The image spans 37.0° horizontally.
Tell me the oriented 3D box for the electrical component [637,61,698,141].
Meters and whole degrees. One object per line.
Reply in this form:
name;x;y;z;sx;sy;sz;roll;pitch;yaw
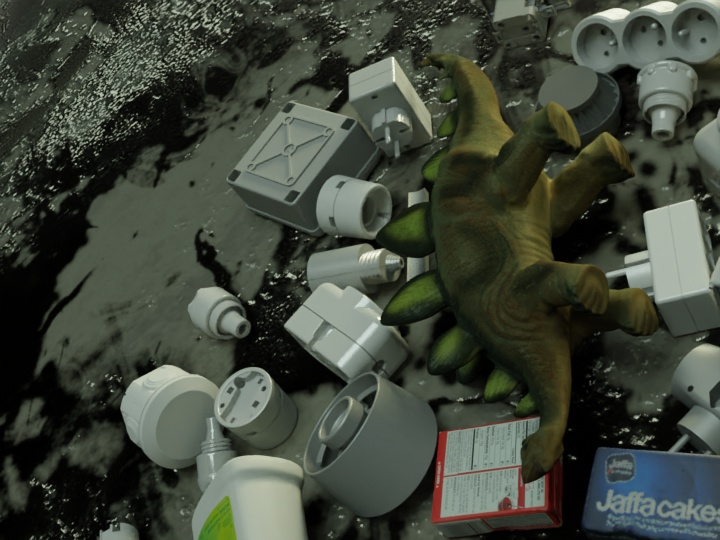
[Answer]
electrical component;0.247;-0.134;0.870;0.048;0.048;0.062;-5;60;31

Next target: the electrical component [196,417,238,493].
electrical component;-0.117;0.151;0.877;0.035;0.035;0.061;-15;74;24

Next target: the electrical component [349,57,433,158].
electrical component;0.029;-0.136;0.989;0.047;0.083;0.075;-19;47;20

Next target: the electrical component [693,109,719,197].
electrical component;0.299;-0.098;0.792;0.095;0.059;0.053;-35;43;5

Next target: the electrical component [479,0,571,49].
electrical component;0.155;-0.248;1.027;0.081;0.042;0.063;-7;54;31

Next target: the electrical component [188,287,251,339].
electrical component;-0.124;0.043;0.976;0.062;0.043;0.043;26;73;43

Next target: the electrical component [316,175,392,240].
electrical component;-0.004;-0.055;0.968;0.047;0.055;0.055;12;63;36

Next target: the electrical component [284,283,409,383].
electrical component;-0.008;0.054;0.881;0.059;0.053;0.095;-48;44;-9

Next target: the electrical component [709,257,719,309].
electrical component;0.291;0.009;0.709;0.096;0.061;0.061;10;62;39

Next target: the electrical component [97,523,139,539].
electrical component;-0.196;0.234;0.872;0.040;0.040;0.046;-31;38;9

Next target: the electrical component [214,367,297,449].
electrical component;-0.084;0.115;0.886;0.055;0.047;0.055;-18;47;21

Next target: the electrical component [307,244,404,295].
electrical component;0.000;0.000;0.927;0.081;0.043;0.043;-10;51;28

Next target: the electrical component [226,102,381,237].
electrical component;-0.054;-0.098;1.035;0.109;0.056;0.108;22;70;43

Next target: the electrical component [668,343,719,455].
electrical component;0.231;0.097;0.690;0.079;0.043;0.077;-45;44;-5

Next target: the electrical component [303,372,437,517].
electrical component;0.006;0.128;0.803;0.099;0.064;0.099;-48;17;19

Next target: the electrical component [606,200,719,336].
electrical component;0.215;0.003;0.775;0.076;0.047;0.083;-16;48;24

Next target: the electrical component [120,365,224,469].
electrical component;-0.158;0.122;0.908;0.051;0.080;0.080;20;68;48

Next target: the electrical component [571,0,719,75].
electrical component;0.257;-0.201;0.912;0.138;0.052;0.074;1;19;41
